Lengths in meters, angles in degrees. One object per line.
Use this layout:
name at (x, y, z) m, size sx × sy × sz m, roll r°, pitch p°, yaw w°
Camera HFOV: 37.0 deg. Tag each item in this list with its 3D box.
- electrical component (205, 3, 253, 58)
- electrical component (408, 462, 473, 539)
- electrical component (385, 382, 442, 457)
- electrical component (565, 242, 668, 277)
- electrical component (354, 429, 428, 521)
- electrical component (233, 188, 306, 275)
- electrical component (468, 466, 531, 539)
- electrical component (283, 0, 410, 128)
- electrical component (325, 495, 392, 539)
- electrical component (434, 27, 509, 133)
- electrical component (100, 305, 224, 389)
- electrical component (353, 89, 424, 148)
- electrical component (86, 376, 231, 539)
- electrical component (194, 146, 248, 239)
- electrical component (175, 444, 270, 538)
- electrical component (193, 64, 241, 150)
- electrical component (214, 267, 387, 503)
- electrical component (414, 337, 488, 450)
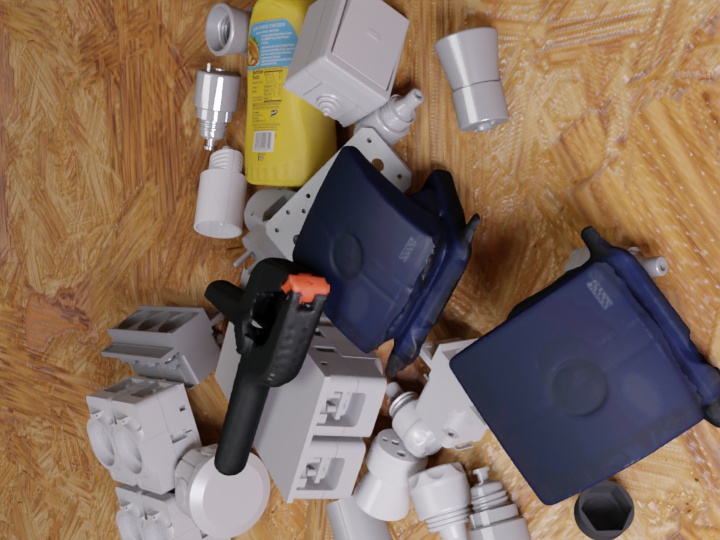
electrical component at (-0.099, -0.205, 0.926) m, size 0.045 × 0.055 × 0.045 m, roll 5°, pitch 97°, yaw 50°
electrical component at (0.062, 0.172, 0.770) m, size 0.043 × 0.043 × 0.062 m, roll -34°, pitch 68°, yaw 46°
electrical component at (0.038, 0.108, 0.801) m, size 0.061 × 0.035 × 0.035 m, roll 52°, pitch 129°, yaw 38°
electrical component at (0.156, 0.000, 0.649) m, size 0.061 × 0.035 × 0.035 m, roll -7°, pitch 87°, yaw 49°
electrical component at (0.024, 0.154, 0.814) m, size 0.045 × 0.045 × 0.055 m, roll 41°, pitch 122°, yaw 41°
electrical component at (-0.071, -0.026, 0.894) m, size 0.077 × 0.079 × 0.043 m, roll 28°, pitch 155°, yaw 46°
electrical component at (0.093, 0.174, 0.734) m, size 0.040 × 0.040 × 0.078 m, roll -30°, pitch 70°, yaw 48°
electrical component at (-0.008, -0.155, 0.787) m, size 0.061 × 0.062 × 0.096 m, roll -23°, pitch 45°, yaw 49°
electrical component at (0.005, 0.218, 0.843) m, size 0.043 × 0.043 × 0.081 m, roll -36°, pitch 66°, yaw 46°
electrical component at (0.078, -0.126, 0.730) m, size 0.044 × 0.044 × 0.065 m, roll -15°, pitch 86°, yaw 50°
electrical component at (-0.186, 0.073, 1.042) m, size 0.121 × 0.079 × 0.063 m, roll -1°, pitch 121°, yaw 51°
electrical component at (0.024, -0.114, 0.801) m, size 0.061 × 0.035 × 0.035 m, roll -35°, pitch 66°, yaw 43°
electrical component at (-0.195, 0.202, 1.033) m, size 0.105 × 0.060 × 0.186 m, roll -1°, pitch 108°, yaw 51°
electrical component at (-0.124, -0.074, 0.973) m, size 0.043 × 0.043 × 0.081 m, roll -20°, pitch 59°, yaw 49°
electrical component at (-0.126, 0.197, 0.973) m, size 0.051 × 0.080 × 0.080 m, roll 10°, pitch 100°, yaw 55°
electrical component at (-0.132, -0.149, 0.983) m, size 0.040 × 0.040 × 0.078 m, roll 26°, pitch 113°, yaw 47°
electrical component at (-0.049, 0.087, 0.855) m, size 0.186 × 0.060 × 0.105 m, roll 46°, pitch 124°, yaw 55°
electrical component at (0.072, 0.087, 0.753) m, size 0.081 × 0.042 × 0.063 m, roll 50°, pitch 132°, yaw 36°
